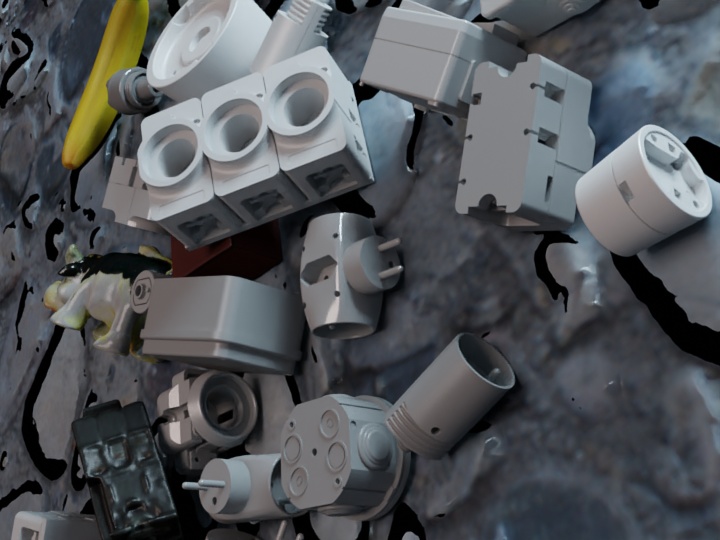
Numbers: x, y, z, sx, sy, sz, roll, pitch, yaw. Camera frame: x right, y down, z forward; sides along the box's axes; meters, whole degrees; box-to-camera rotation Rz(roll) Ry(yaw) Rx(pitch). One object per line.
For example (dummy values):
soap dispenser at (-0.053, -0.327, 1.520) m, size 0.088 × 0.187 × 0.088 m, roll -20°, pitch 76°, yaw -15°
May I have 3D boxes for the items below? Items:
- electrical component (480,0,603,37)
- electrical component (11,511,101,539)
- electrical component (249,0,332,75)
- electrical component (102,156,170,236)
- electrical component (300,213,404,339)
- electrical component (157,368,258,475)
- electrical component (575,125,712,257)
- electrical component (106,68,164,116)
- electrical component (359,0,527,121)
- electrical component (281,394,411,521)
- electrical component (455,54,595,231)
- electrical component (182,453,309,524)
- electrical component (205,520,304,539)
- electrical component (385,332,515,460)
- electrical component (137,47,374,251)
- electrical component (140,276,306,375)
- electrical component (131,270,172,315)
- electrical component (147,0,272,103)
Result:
electrical component at (0.117, -0.198, 0.640) m, size 0.100 × 0.048 × 0.099 m, roll -23°, pitch 62°, yaw 43°
electrical component at (-0.239, 0.275, 0.867) m, size 0.062 × 0.089 × 0.150 m, roll -4°, pitch 76°, yaw 48°
electrical component at (-0.048, -0.180, 0.824) m, size 0.043 × 0.043 × 0.081 m, roll 45°, pitch 113°, yaw 45°
electrical component at (-0.179, -0.062, 0.931) m, size 0.089 × 0.050 × 0.055 m, roll 14°, pitch 90°, yaw 49°
electrical component at (0.000, 0.000, 0.716) m, size 0.079 × 0.043 × 0.077 m, roll -21°, pitch 64°, yaw 43°
electrical component at (-0.113, 0.108, 0.802) m, size 0.057 × 0.058 × 0.078 m, roll -29°, pitch 58°, yaw 43°
electrical component at (0.145, -0.039, 0.557) m, size 0.047 × 0.055 × 0.055 m, roll -38°, pitch 53°, yaw 40°
electrical component at (-0.204, -0.166, 0.997) m, size 0.062 × 0.043 × 0.043 m, roll 3°, pitch 81°, yaw 47°
electrical component at (0.057, -0.129, 0.676) m, size 0.096 × 0.062 × 0.061 m, roll 26°, pitch 99°, yaw 49°
electrical component at (-0.010, 0.118, 0.687) m, size 0.080 × 0.051 × 0.080 m, roll -17°, pitch 66°, yaw 45°
electrical component at (0.097, -0.070, 0.618) m, size 0.050 × 0.056 × 0.089 m, roll 2°, pitch 80°, yaw 49°
electrical component at (-0.083, 0.149, 0.738) m, size 0.077 × 0.079 × 0.043 m, roll -19°, pitch 66°, yaw 44°
electrical component at (-0.056, 0.204, 0.711) m, size 0.138 × 0.052 × 0.073 m, roll 25°, pitch 98°, yaw 49°
electrical component at (0.049, 0.080, 0.637) m, size 0.081 × 0.043 × 0.043 m, roll -51°, pitch 46°, yaw 26°
electrical component at (-0.077, -0.087, 0.768) m, size 0.150 × 0.061 × 0.089 m, roll -19°, pitch 61°, yaw 14°
electrical component at (-0.101, 0.042, 0.792) m, size 0.113 × 0.078 × 0.057 m, roll -3°, pitch 74°, yaw 48°
electrical component at (-0.149, 0.023, 0.861) m, size 0.044 × 0.065 × 0.044 m, roll -17°, pitch 66°, yaw 45°
electrical component at (-0.116, -0.176, 0.880) m, size 0.108 × 0.060 × 0.108 m, roll -29°, pitch 42°, yaw 30°
